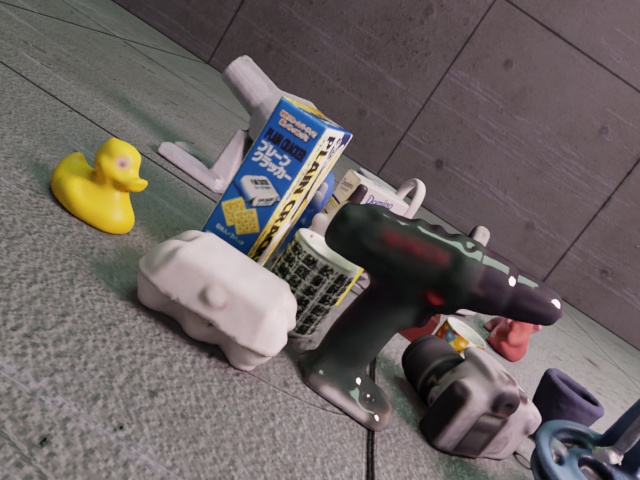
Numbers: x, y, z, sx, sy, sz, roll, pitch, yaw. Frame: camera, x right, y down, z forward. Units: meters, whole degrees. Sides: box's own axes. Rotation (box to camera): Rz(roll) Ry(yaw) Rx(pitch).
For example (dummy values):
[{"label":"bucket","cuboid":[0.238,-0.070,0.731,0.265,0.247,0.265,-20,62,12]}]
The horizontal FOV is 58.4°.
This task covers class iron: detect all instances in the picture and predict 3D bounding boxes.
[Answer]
[{"label":"iron","cuboid":[-0.019,-0.053,0.919,0.119,0.141,0.258,32,13,-7]}]

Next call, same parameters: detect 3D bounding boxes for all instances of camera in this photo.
[{"label":"camera","cuboid":[0.170,0.170,0.669,0.144,0.100,0.136,24,17,-37]}]

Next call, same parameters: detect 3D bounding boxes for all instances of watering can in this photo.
[{"label":"watering can","cuboid":[0.130,-0.037,1.097,0.173,0.194,0.100,23,17,-39]}]

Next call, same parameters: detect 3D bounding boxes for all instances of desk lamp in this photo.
[{"label":"desk lamp","cuboid":[-0.128,-0.182,0.960,0.203,0.213,0.118,34,13,1]}]

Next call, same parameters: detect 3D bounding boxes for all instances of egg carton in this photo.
[{"label":"egg carton","cuboid":[-0.093,0.052,0.533,0.150,0.069,0.107,34,13,-1]}]

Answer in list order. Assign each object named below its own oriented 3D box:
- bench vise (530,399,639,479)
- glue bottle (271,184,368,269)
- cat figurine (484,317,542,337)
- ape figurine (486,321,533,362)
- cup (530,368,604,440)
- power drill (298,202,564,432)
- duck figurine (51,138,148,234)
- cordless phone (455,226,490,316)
[{"label":"bench vise","cuboid":[0.279,0.202,0.558,0.121,0.219,0.208,38,14,19]},{"label":"glue bottle","cuboid":[0.007,0.003,0.716,0.078,0.173,0.037,33,13,-2]},{"label":"cat figurine","cuboid":[0.411,0.170,1.199,0.067,0.117,0.128,33,13,-3]},{"label":"ape figurine","cuboid":[0.382,0.188,1.126,0.076,0.092,0.078,38,14,19]},{"label":"cup","cuboid":[0.332,0.240,0.819,0.092,0.095,0.118,32,13,-6]},{"label":"power drill","cuboid":[0.085,0.077,0.563,0.229,0.208,0.076,35,13,3]},{"label":"duck figurine","cuboid":[-0.226,-0.068,0.605,0.104,0.086,0.078,38,14,16]},{"label":"cordless phone","cuboid":[0.310,0.064,1.189,0.148,0.185,0.094,18,21,-49]}]
